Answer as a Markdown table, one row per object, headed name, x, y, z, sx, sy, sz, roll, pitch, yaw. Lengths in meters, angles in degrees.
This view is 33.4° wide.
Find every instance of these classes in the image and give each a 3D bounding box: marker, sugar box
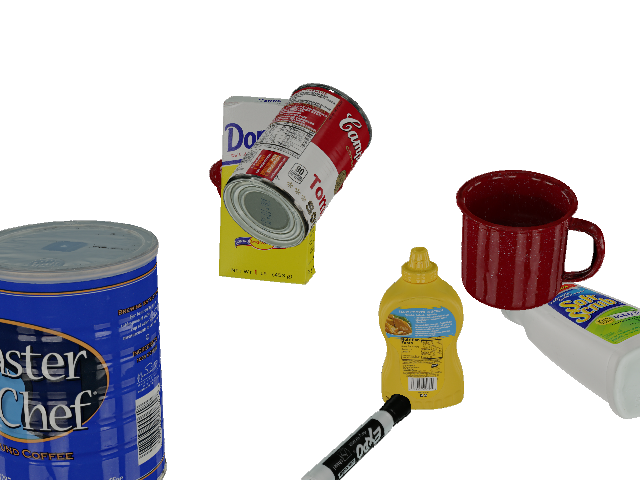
| name | x | y | z | sx | sy | sz | roll | pitch | yaw |
| --- | --- | --- | --- | --- | --- | --- | --- | --- | --- |
| marker | 0.029 | 0.143 | 0.760 | 0.020 | 0.020 | 0.120 | 0 | 22 | 39 |
| sugar box | -0.050 | -0.050 | 1.044 | 0.093 | 0.176 | 0.048 | 5 | 17 | 10 |

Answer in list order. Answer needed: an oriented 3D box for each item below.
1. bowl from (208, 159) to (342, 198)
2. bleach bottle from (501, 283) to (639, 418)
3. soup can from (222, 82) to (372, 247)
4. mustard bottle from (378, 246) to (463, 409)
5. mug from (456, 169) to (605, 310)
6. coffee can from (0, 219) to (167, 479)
| name | x | y | z | sx | sy | sz | roll | pitch | yaw |
| --- | --- | --- | --- | --- | --- | --- | --- | --- | --- |
| bowl | -0.055 | -0.054 | 1.290 | 0.162 | 0.055 | 0.162 | 4 | 26 | -2 |
| bleach bottle | 0.242 | 0.083 | 1.018 | 0.102 | 0.068 | 0.251 | -14 | 20 | -21 |
| soup can | -0.016 | -0.053 | 0.752 | 0.069 | 0.068 | 0.102 | 0 | 44 | 40 |
| mustard bottle | 0.115 | 0.098 | 1.220 | 0.096 | 0.192 | 0.058 | -1 | 23 | 6 |
| mug | 0.165 | 0.003 | 0.843 | 0.117 | 0.081 | 0.093 | 8 | 34 | 17 |
| coffee can | -0.141 | 0.068 | 0.604 | 0.103 | 0.140 | 0.103 | 0 | 15 | 0 |
